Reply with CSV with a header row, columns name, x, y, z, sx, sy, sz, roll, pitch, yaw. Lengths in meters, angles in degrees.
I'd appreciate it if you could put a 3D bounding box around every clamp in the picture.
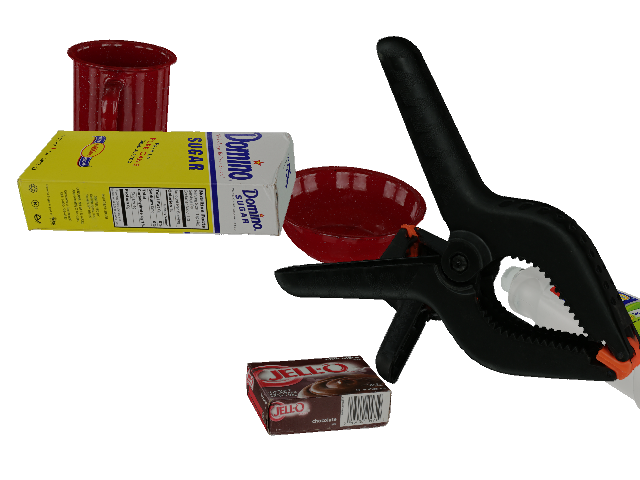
name,x,y,z,sx,sy,sz,roll,pitch,yaw
clamp,0.096,0.043,0.792,0.120,0.039,0.171,3,35,-4
clamp,0.080,-0.002,0.565,0.210,0.165,0.036,29,25,25

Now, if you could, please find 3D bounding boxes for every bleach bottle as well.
name,x,y,z,sx,sy,sz,roll,pitch,yaw
bleach bottle,0.260,0.080,1.041,0.102,0.068,0.251,-16,25,-26

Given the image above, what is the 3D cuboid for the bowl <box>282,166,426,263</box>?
name,x,y,z,sx,sy,sz,roll,pitch,yaw
bowl,0.025,-0.019,1.097,0.162,0.055,0.162,4,28,-2

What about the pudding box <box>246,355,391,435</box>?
name,x,y,z,sx,sy,sz,roll,pitch,yaw
pudding box,-0.003,0.137,0.956,0.113,0.039,0.090,0,15,-16

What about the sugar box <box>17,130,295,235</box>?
name,x,y,z,sx,sy,sz,roll,pitch,yaw
sugar box,-0.109,-0.043,0.744,0.176,0.048,0.093,-1,28,7

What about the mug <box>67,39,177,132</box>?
name,x,y,z,sx,sy,sz,roll,pitch,yaw
mug,-0.173,-0.119,0.922,0.093,0.081,0.117,4,24,-6
